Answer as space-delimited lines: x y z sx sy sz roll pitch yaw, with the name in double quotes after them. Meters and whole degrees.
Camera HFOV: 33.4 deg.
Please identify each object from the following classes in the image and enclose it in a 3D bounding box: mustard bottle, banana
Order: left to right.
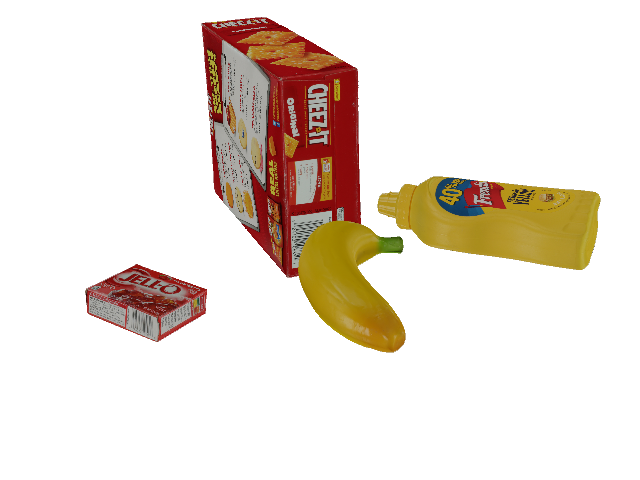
0.019 0.020 0.680 0.069 0.037 0.197 1 18 4 "banana"
0.144 -0.021 0.941 0.192 0.058 0.096 8 29 19 "mustard bottle"

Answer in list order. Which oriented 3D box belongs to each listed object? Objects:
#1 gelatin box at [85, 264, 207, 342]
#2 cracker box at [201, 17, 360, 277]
-0.163 0.056 1.000 0.089 0.030 0.073 18 27 27 "gelatin box"
-0.036 -0.088 0.901 0.072 0.164 0.214 -10 25 -18 "cracker box"
